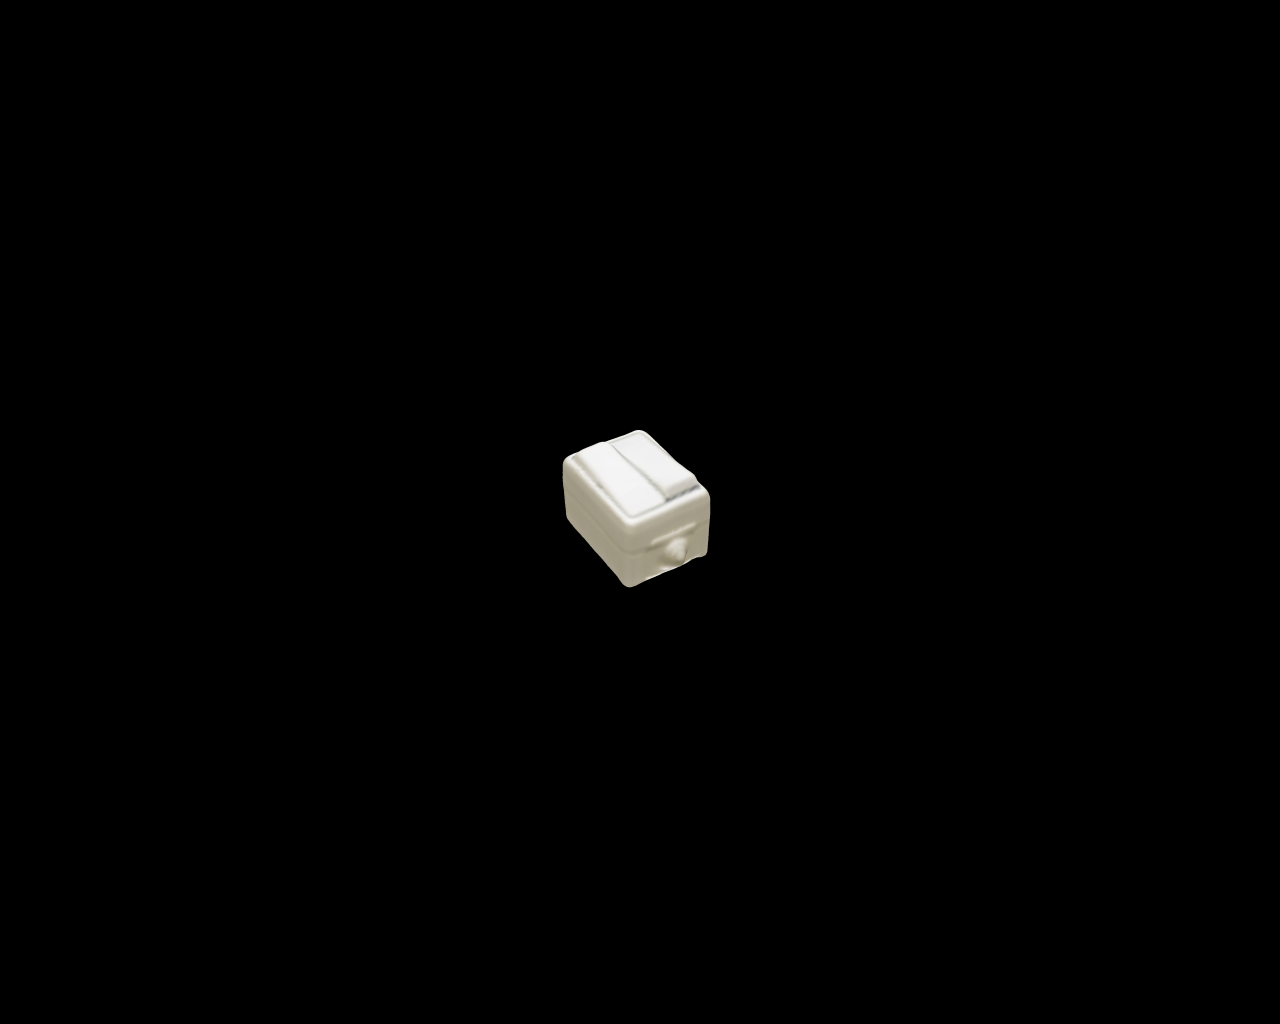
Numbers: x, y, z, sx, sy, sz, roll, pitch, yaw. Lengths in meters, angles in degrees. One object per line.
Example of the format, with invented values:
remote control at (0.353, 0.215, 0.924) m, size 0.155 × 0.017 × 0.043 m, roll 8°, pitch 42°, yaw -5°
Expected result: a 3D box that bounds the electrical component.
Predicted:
electrical component at (0.001, -0.003, 0.650) m, size 0.062 × 0.061 × 0.096 m, roll -22°, pitch 45°, yaw -23°
